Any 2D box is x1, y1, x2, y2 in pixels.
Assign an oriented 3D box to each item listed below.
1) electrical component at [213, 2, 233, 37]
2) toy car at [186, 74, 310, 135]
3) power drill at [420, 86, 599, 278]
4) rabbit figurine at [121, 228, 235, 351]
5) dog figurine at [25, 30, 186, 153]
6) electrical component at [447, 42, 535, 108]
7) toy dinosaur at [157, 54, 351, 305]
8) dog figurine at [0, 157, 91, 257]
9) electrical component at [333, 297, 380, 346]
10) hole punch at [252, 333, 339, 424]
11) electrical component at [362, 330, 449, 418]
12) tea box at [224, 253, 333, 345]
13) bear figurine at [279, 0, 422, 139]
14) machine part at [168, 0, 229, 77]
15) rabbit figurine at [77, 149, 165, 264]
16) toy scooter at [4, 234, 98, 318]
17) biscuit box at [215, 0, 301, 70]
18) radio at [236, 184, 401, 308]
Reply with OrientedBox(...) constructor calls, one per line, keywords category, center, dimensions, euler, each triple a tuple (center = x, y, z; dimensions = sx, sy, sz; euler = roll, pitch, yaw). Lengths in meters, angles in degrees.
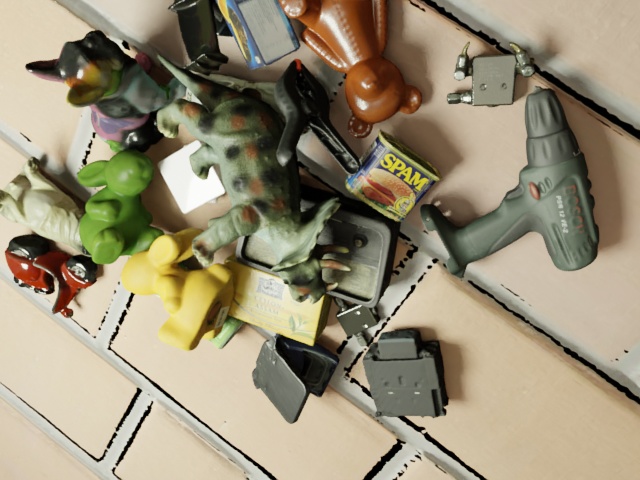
OrientedBox(category="electrical component", center=(-0.123, -0.320, 0.747), dimensions=(0.119, 0.048, 0.075), euler=(48, 117, 2))
OrientedBox(category="toy car", center=(-0.105, -0.195, 0.776), dimensions=(0.202, 0.056, 0.073), euler=(12, 111, 15))
OrientedBox(category="power drill", center=(0.239, -0.052, 0.694), dimensions=(0.207, 0.086, 0.232), euler=(-25, 100, 17))
OrientedBox(category="rabbit figurine", center=(-0.222, 0.063, 0.800), dimensions=(0.173, 0.122, 0.162), euler=(23, 109, 18))
OrientedBox(category="dog figurine", center=(-0.306, -0.199, 0.759), dimensions=(0.108, 0.219, 0.191), euler=(41, 115, 7))
OrientedBox(category="electrical component", center=(0.211, -0.203, 0.665), dimensions=(0.102, 0.045, 0.078), euler=(9, 109, 17))
OrientedBox(category="toy dinosaur", center=(-0.090, -0.099, 0.707), dimensions=(0.192, 0.131, 0.404), euler=(-19, 86, 7))
OrientedBox(category="dog figurine", center=(-0.466, -0.038, 0.947), dimensions=(0.190, 0.172, 0.121), euler=(44, 77, -24))
OrientedBox(category="electrical component", center=(0.061, 0.120, 0.838), dimensions=(0.063, 0.021, 0.094), euler=(-26, 97, 25))
OrientedBox(category="hole punch", center=(-0.040, 0.211, 0.870), dimensions=(0.116, 0.092, 0.142), euler=(42, 137, 24))
OrientedBox(category="electrical component", center=(0.130, 0.203, 0.822), dimensions=(0.115, 0.058, 0.134), euler=(-9, 104, 20))
OrientedBox(category="tea box", center=(-0.069, 0.086, 0.849), dimensions=(0.170, 0.068, 0.098), euler=(16, 112, 15))
OrientedBox(category="bear figurine", center=(0.045, -0.233, 0.672), dimensions=(0.120, 0.132, 0.195), euler=(-21, 93, 14))
OrientedBox(category="machine part", center=(-0.157, -0.289, 0.709), dimensions=(0.084, 0.039, 0.139), euler=(-11, 83, 19))
OrientedBox(category="rabbit figurine", center=(-0.308, -0.068, 0.850), dimensions=(0.159, 0.121, 0.170), euler=(41, 116, 38))
OrientedBox(category="toy scooter", center=(-0.502, 0.073, 0.999), dimensions=(0.184, 0.075, 0.135), euler=(18, 113, 8))
OrientedBox(category="biscuit box", center=(-0.100, -0.319, 0.667), dimensions=(0.059, 0.063, 0.202), euler=(-33, 112, -16))
OrientedBox(category="radio", center=(-0.002, -0.002, 0.792), dimensions=(0.230, 0.073, 0.131), euler=(17, 112, 14))
